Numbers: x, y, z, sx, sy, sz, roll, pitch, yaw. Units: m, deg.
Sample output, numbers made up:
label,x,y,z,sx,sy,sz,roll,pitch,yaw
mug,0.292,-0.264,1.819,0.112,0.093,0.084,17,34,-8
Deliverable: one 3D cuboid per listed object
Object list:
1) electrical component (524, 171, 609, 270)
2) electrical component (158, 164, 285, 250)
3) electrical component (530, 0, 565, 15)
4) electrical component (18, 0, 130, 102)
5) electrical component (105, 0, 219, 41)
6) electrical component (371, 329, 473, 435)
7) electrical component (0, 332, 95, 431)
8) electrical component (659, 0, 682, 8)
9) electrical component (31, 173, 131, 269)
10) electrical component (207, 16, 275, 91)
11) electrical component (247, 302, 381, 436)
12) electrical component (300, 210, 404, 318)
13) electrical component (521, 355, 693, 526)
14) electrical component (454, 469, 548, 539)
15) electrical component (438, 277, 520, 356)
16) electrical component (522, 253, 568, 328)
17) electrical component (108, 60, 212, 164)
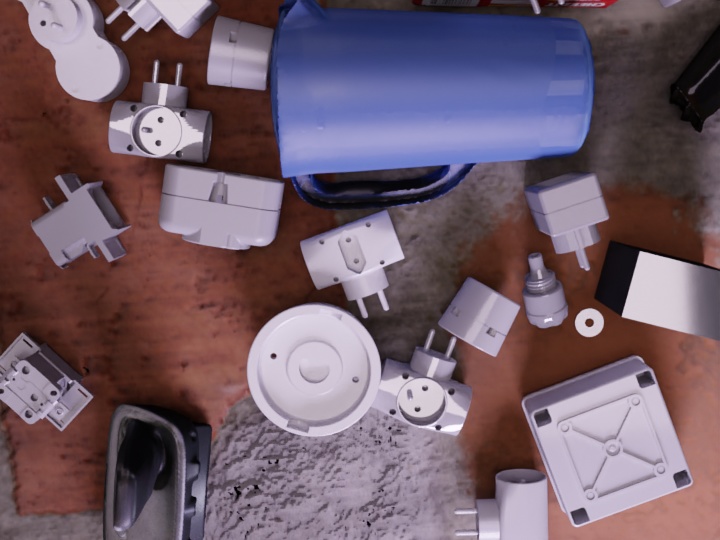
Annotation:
label,x,y,z,sx,sy,sz,roll,pitch,yaw
electrical component,0.171,-0.036,0.866,0.047,0.083,0.075,-18,96,3
electrical component,-0.114,-0.051,0.883,0.095,0.053,0.059,9,96,0
electrical component,0.127,-0.226,0.788,0.138,0.052,0.073,-21,97,2
electrical component,-0.239,-0.200,0.859,0.052,0.073,0.138,-29,95,4
electrical component,-0.172,-0.219,0.870,0.076,0.047,0.083,-43,94,6
electrical component,0.057,0.089,0.901,0.077,0.044,0.079,19,96,-1
electrical component,-0.269,0.095,0.897,0.081,0.064,0.042,42,94,-3
electrical component,0.259,-0.267,0.858,0.076,0.047,0.083,-33,95,4
electrical component,-0.233,-0.037,0.893,0.064,0.042,0.081,-32,94,7
electrical component,-0.096,-0.174,0.871,0.047,0.055,0.055,9,96,-4
electrical component,-0.037,0.078,0.893,0.108,0.060,0.108,0,96,1
electrical component,0.000,0.000,0.893,0.077,0.043,0.079,-20,96,3
electrical component,0.205,0.142,0.899,0.109,0.056,0.108,-21,95,3
electrical component,0.120,0.212,0.913,0.079,0.044,0.077,-2,96,1
electrical component,0.100,0.038,0.891,0.055,0.055,0.047,29,92,-2
electrical component,0.151,0.015,0.891,0.035,0.035,0.061,-15,111,2
electrical component,-0.161,-0.131,0.880,0.077,0.044,0.079,7,96,0
